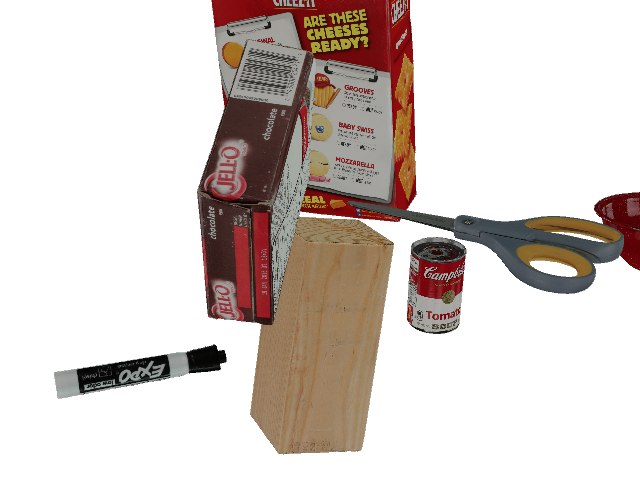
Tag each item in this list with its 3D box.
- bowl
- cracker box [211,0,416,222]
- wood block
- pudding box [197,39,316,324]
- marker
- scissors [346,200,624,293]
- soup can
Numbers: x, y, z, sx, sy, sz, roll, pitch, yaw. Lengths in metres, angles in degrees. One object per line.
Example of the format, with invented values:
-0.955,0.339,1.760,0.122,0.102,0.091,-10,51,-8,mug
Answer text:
0.349,-0.002,1.044,0.162,0.055,0.162,0,17,0,bowl
-0.001,-0.131,0.961,0.164,0.214,0.072,6,29,20,cracker box
-0.001,0.088,1.015,0.090,0.206,0.091,2,15,-22,wood block
-0.030,-0.029,0.528,0.039,0.113,0.090,10,-41,5,pudding box
-0.126,0.092,0.757,0.121,0.020,0.020,-9,2,-14,marker
0.109,0.002,0.749,0.202,0.016,0.096,5,30,11,scissors
0.143,0.056,1.322,0.068,0.102,0.068,1,25,-1,soup can
